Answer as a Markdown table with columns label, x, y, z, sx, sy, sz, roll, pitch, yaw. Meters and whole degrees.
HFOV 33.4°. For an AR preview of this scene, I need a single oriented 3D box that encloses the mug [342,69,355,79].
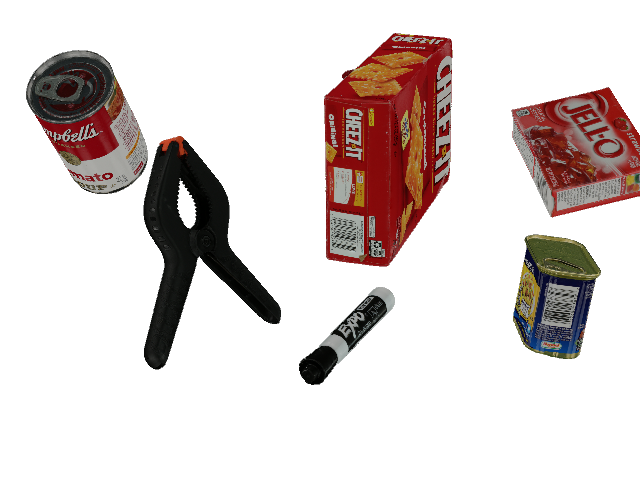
| label | x | y | z | sx | sy | sz | roll | pitch | yaw |
| --- | --- | --- | --- | --- | --- | --- | --- | --- | --- |
| mug | 0.076 | -0.160 | 1.296 | 0.093 | 0.081 | 0.117 | 18 | 26 | 31 |

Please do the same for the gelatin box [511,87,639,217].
| label | x | y | z | sx | sy | sz | roll | pitch | yaw |
| --- | --- | --- | --- | --- | --- | --- | --- | --- | --- |
| gelatin box | 0.179 | -0.063 | 0.731 | 0.073 | 0.089 | 0.030 | -13 | -44 | -1 |

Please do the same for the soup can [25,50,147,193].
| label | x | y | z | sx | sy | sz | roll | pitch | yaw |
| --- | --- | --- | --- | --- | --- | --- | --- | --- | --- |
| soup can | -0.181 | -0.091 | 0.838 | 0.068 | 0.068 | 0.102 | 0 | -30 | 8 |

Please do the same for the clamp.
| label | x | y | z | sx | sy | sz | roll | pitch | yaw |
| --- | --- | --- | --- | --- | --- | --- | --- | --- | --- |
| clamp | -0.111 | 0.006 | 1.017 | 0.036 | 0.210 | 0.164 | -8 | 0 | 44 |

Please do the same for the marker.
| label | x | y | z | sx | sy | sz | roll | pitch | yaw |
| --- | --- | --- | --- | --- | --- | --- | --- | --- | --- |
| marker | 0.018 | 0.062 | 0.707 | 0.020 | 0.020 | 0.120 | 0 | 21 | 28 |

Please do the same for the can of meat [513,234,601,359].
| label | x | y | z | sx | sy | sz | roll | pitch | yaw |
| --- | --- | --- | --- | --- | --- | --- | --- | --- | --- |
| can of meat | 0.215 | 0.051 | 0.984 | 0.057 | 0.084 | 0.102 | 7 | 18 | -1 |

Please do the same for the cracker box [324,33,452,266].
| label | x | y | z | sx | sy | sz | roll | pitch | yaw |
| --- | --- | --- | --- | --- | --- | --- | --- | --- | --- |
| cracker box | 0.071 | -0.094 | 1.038 | 0.072 | 0.164 | 0.213 | 9 | 28 | 20 |
